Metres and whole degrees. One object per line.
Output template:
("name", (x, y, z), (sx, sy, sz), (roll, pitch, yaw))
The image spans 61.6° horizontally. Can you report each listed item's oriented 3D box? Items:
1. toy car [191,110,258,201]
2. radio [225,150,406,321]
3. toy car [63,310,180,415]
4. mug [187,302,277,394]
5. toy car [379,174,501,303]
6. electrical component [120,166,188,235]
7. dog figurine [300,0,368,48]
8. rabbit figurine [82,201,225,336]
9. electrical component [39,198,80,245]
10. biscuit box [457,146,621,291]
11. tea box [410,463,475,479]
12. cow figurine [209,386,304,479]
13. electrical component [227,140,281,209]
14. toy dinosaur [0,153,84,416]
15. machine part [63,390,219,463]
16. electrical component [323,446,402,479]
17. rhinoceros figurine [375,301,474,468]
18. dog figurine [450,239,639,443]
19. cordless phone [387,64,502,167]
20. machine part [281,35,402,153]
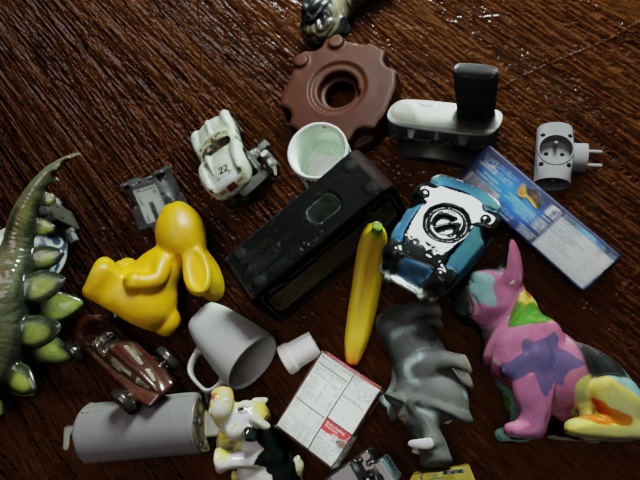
("toy car", (-0.142, -0.126, 0.770), (0.073, 0.056, 0.202), (-35, 41, 8))
("radio", (-0.001, -0.002, 0.685), (0.229, 0.131, 0.073), (-41, 67, -1))
("toy car", (-0.267, 0.151, 0.713), (0.202, 0.053, 0.089), (24, 55, 40))
("mug", (-0.129, 0.140, 0.704), (0.107, 0.080, 0.109), (36, 80, 32))
("toy car", (0.145, 0.010, 0.653), (0.109, 0.102, 0.161), (26, 70, 23))
("electrical component", (-0.235, -0.043, 0.798), (0.075, 0.048, 0.119), (-21, 105, 10))
("dog figurine", (0.063, -0.382, 0.818), (0.173, 0.121, 0.190), (7, 89, 20))
("rabbit figurine", (-0.211, 0.033, 0.732), (0.162, 0.121, 0.173), (27, 83, 14))
("electrical component", (-0.408, -0.035, 0.836), (0.021, 0.063, 0.094), (-36, 69, 1))
("biscuit box", (0.262, -0.028, 0.656), (0.059, 0.062, 0.203), (-48, 67, 16))
("tea box", (0.131, 0.285, 0.540), (0.068, 0.169, 0.098), (-12, 69, 10))
("cow figurine", (-0.073, 0.243, 0.626), (0.098, 0.068, 0.167), (-10, 109, -1))
("electrical component", (-0.102, -0.095, 0.786), (0.102, 0.045, 0.078), (-37, 69, 1))
("toy dinosaur", (-0.447, 0.095, 0.758), (0.199, 0.105, 0.470), (12, 95, -3))
("machine part", (-0.225, 0.241, 0.695), (0.243, 0.079, 0.079), (-9, 71, 13))
("electrical component", (0.026, 0.286, 0.596), (0.134, 0.114, 0.058), (-37, 70, 3))
("rhinoceros figurine", (0.119, 0.160, 0.623), (0.112, 0.073, 0.190), (-16, 63, 4))
("dog figurine", (0.248, 0.111, 0.601), (0.192, 0.108, 0.219), (-6, 69, 14))
("cordless phone", (0.152, -0.166, 0.670), (0.147, 0.184, 0.088), (12, 81, 17))
("machine part", (0.030, -0.209, 0.784), (0.179, 0.056, 0.179), (-4, 73, 13))
